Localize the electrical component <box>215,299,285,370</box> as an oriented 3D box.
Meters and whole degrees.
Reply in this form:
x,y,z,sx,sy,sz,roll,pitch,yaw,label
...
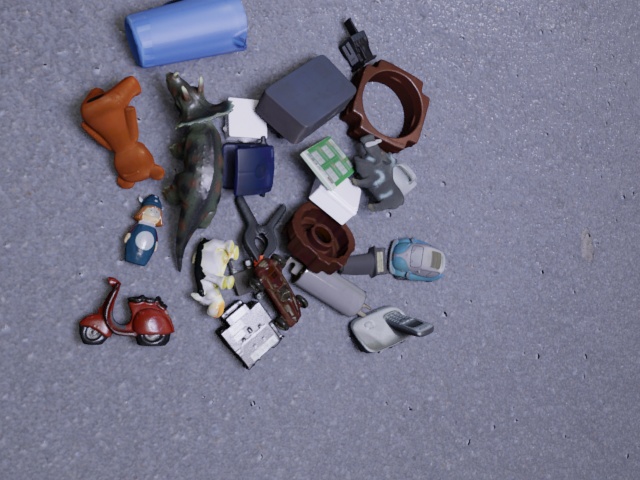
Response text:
x,y,z,sx,sy,sz,roll,pitch,yaw,label
-0.160,0.199,1.188,0.115,0.058,0.134,-39,100,-23,electrical component

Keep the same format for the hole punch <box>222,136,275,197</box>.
x,y,z,sx,sy,sz,roll,pitch,yaw,label
-0.153,-0.157,1.188,0.116,0.092,0.142,-4,107,-24,hole punch

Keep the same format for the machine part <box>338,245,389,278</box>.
x,y,z,sx,sy,sz,roll,pitch,yaw,label
0.106,0.058,1.328,0.139,0.039,0.084,-7,97,-26,machine part

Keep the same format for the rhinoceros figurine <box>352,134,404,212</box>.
x,y,z,sx,sy,sz,roll,pitch,yaw,label
0.137,-0.158,1.289,0.190,0.112,0.073,66,25,-3,rhinoceros figurine

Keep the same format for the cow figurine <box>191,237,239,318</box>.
x,y,z,sx,sy,sz,roll,pitch,yaw,label
-0.237,0.079,1.154,0.098,0.068,0.167,8,78,11,cow figurine

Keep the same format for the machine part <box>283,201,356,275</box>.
x,y,z,sx,sy,sz,roll,pitch,yaw,label
-0.003,-0.004,1.235,0.179,0.056,0.179,26,43,-26,machine part

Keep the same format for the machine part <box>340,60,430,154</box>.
x,y,z,sx,sy,sz,roll,pitch,yaw,label
0.164,-0.331,1.360,0.201,0.087,0.201,22,78,-22,machine part

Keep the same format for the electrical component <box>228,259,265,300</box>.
x,y,z,sx,sy,sz,roll,pitch,yaw,label
-0.158,0.087,1.205,0.078,0.045,0.102,-12,90,-25,electrical component

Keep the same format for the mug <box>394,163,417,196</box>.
x,y,z,sx,sy,sz,roll,pitch,yaw,label
0.183,-0.158,1.346,0.107,0.109,0.081,47,61,-1,mug

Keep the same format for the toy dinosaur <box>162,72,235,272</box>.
x,y,z,sx,sy,sz,roll,pitch,yaw,label
-0.250,-0.140,1.106,0.131,0.192,0.404,0,84,-21,toy dinosaur

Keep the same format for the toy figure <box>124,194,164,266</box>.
x,y,z,sx,sy,sz,roll,pitch,yaw,label
-0.363,-0.023,1.122,0.064,0.058,0.154,33,67,-58,toy figure

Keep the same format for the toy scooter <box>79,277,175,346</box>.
x,y,z,sx,sy,sz,roll,pitch,yaw,label
-0.386,0.145,1.088,0.184,0.075,0.135,6,82,-18,toy scooter

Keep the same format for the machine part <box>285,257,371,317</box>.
x,y,z,sx,sy,sz,roll,pitch,yaw,label
0.022,0.109,1.264,0.243,0.079,0.079,34,73,-17,machine part

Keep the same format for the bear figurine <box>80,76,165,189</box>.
x,y,z,sx,sy,sz,roll,pitch,yaw,label
-0.396,-0.214,1.104,0.132,0.120,0.195,-85,153,-51,bear figurine

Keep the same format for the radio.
x,y,z,sx,sy,sz,roll,pitch,yaw,label
-0.027,-0.325,1.238,0.131,0.073,0.229,44,54,1,radio

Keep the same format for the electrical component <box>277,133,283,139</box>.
x,y,z,sx,sy,sz,roll,pitch,yaw,label
-0.052,-0.260,1.271,0.094,0.063,0.021,-17,93,-25,electrical component

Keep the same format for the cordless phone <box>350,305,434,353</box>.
x,y,z,sx,sy,sz,roll,pitch,yaw,label
0.171,0.220,1.261,0.146,0.184,0.088,-18,97,-24,cordless phone

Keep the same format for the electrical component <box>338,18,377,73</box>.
x,y,z,sx,sy,sz,roll,pitch,yaw,label
0.085,-0.490,1.346,0.048,0.075,0.119,-35,104,-23,electrical component

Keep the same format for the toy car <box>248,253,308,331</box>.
x,y,z,sx,sy,sz,roll,pitch,yaw,label
-0.086,0.121,1.195,0.089,0.053,0.201,-49,131,-29,toy car

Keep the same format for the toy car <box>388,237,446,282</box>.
x,y,z,sx,sy,sz,roll,pitch,yaw,label
0.260,0.055,1.360,0.161,0.103,0.109,14,81,-20,toy car
